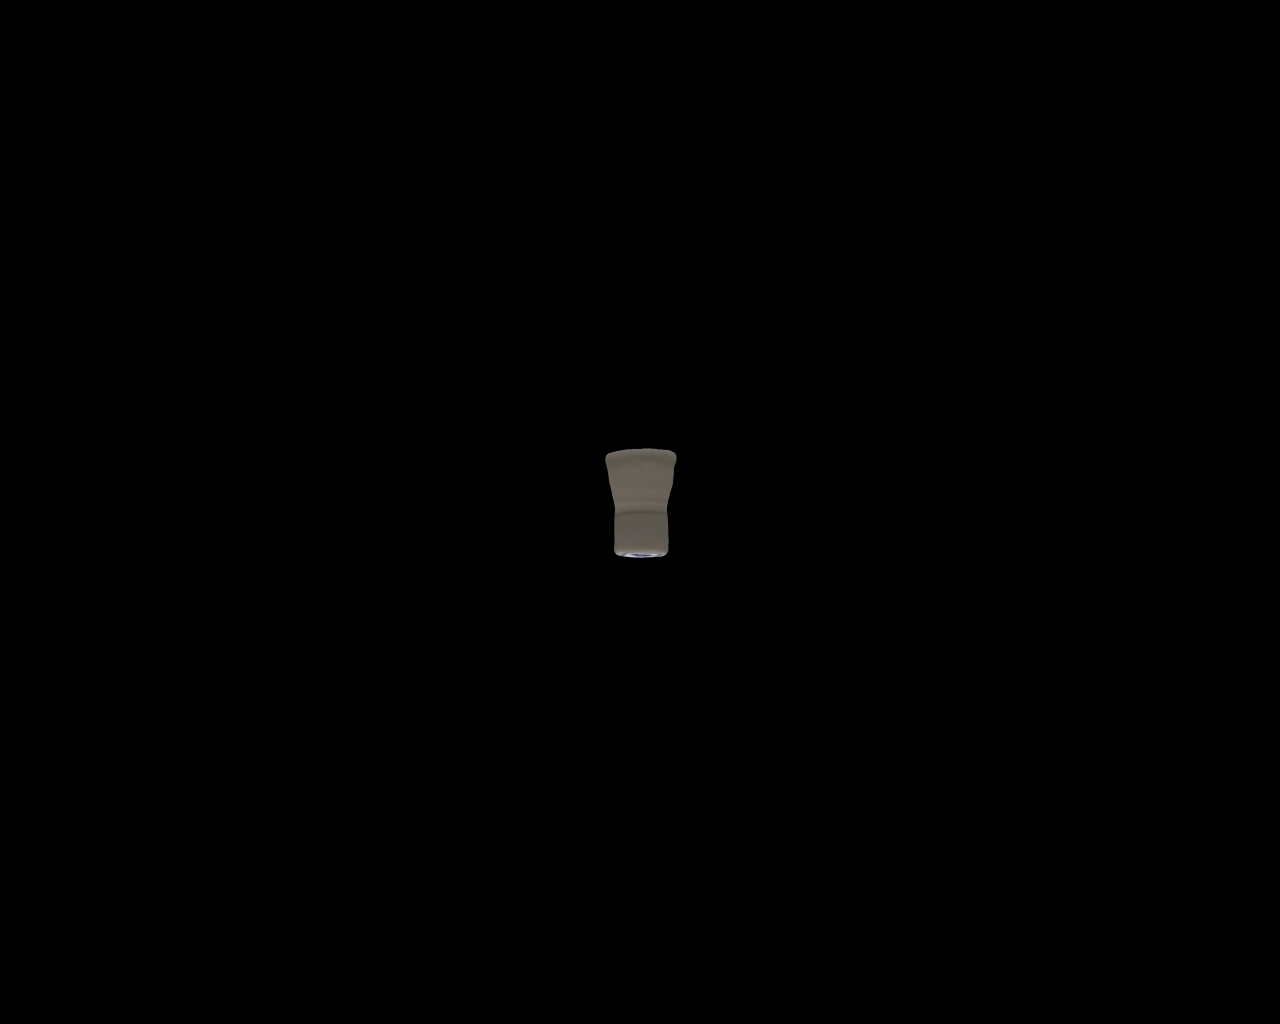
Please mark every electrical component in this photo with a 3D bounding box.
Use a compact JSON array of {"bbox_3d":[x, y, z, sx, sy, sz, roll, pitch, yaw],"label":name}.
[{"bbox_3d":[0.001,-0.003,0.650,0.044,0.065,0.044,0,-9,0],"label":"electrical component"}]
